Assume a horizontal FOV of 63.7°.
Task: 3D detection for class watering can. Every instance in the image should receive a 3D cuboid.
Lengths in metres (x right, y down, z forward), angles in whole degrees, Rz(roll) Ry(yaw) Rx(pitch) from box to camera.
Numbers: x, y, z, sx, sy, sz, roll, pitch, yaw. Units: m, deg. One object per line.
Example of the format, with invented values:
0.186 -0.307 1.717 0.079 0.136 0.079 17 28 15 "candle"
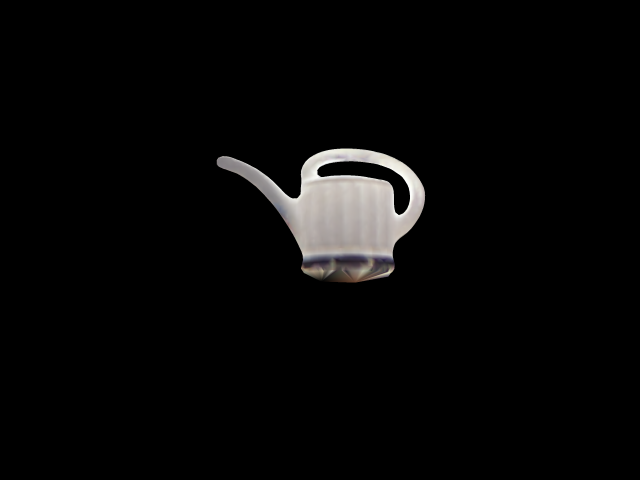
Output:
0.003 -0.043 0.850 0.348 0.226 0.103 1 -11 -4 "watering can"
